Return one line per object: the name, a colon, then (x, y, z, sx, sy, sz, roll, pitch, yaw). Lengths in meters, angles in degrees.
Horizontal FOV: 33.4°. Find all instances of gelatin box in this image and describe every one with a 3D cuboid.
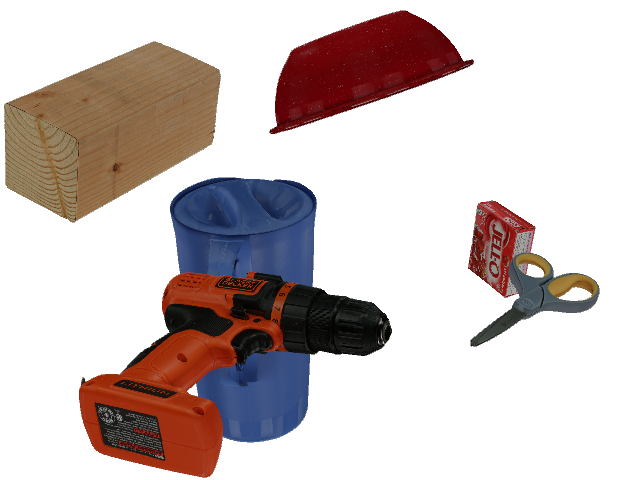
gelatin box: (0.205, 0.009, 1.221, 0.030, 0.089, 0.073, -11, 32, -27)

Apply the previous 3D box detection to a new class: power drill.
power drill: (-0.063, 0.086, 0.748, 0.185, 0.057, 0.187, 5, 27, 26)

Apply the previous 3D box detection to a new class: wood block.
wood block: (-0.196, -0.110, 1.028, 0.090, 0.091, 0.205, 26, 37, 21)

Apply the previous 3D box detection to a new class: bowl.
bowl: (0.029, -0.131, 0.799, 0.162, 0.055, 0.162, -19, 7, 2)

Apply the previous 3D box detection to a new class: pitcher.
pitcher: (-0.070, 0.072, 1.010, 0.149, 0.243, 0.145, -20, 32, -33)

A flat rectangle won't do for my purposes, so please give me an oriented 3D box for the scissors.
scissors: (0.178, 0.050, 0.980, 0.201, 0.016, 0.096, -10, 38, -38)
